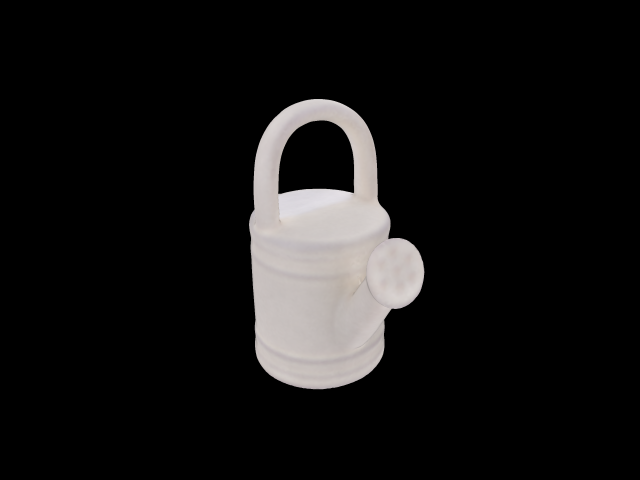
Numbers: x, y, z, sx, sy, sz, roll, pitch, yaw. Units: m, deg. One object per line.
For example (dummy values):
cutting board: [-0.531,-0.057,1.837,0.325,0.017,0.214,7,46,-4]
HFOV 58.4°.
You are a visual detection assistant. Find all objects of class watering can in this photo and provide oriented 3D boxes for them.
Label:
watering can: [0.006,0.001,0.401,0.172,0.194,0.101,19,32,33]
